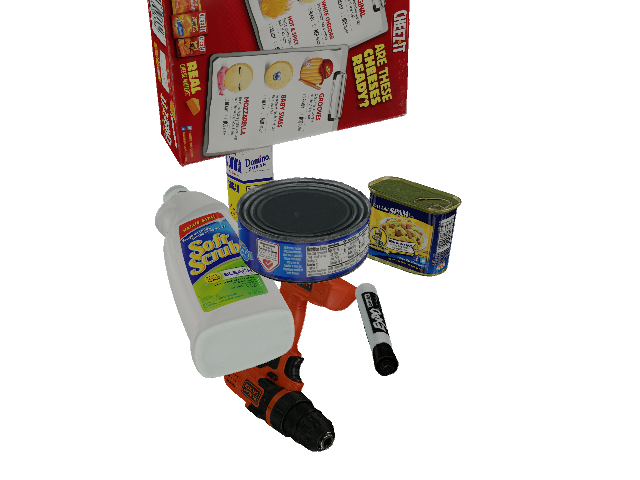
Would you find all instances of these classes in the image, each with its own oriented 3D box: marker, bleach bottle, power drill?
[{"bbox_3d":[0.045,0.072,0.874,0.020,0.020,0.121,0,27,-7],"label":"marker"},{"bbox_3d":[-0.115,0.024,1.061,0.102,0.068,0.251,-15,40,-18],"label":"bleach bottle"},{"bbox_3d":[-0.024,0.126,1.217,0.057,0.188,0.185,15,10,-45],"label":"power drill"}]

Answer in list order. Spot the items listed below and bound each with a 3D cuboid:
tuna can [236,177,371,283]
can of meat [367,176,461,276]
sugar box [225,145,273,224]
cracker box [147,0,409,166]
[{"bbox_3d":[-0.011,-0.007,0.684,0.086,0.034,0.086,0,29,0],"label":"tuna can"},{"bbox_3d":[0.099,-0.015,1.183,0.102,0.084,0.057,20,27,29],"label":"can of meat"},{"bbox_3d":[-0.087,-0.047,1.320,0.048,0.176,0.093,-11,26,-15],"label":"sugar box"},{"bbox_3d":[-0.034,-0.168,0.902,0.213,0.164,0.072,-15,38,-18],"label":"cracker box"}]
